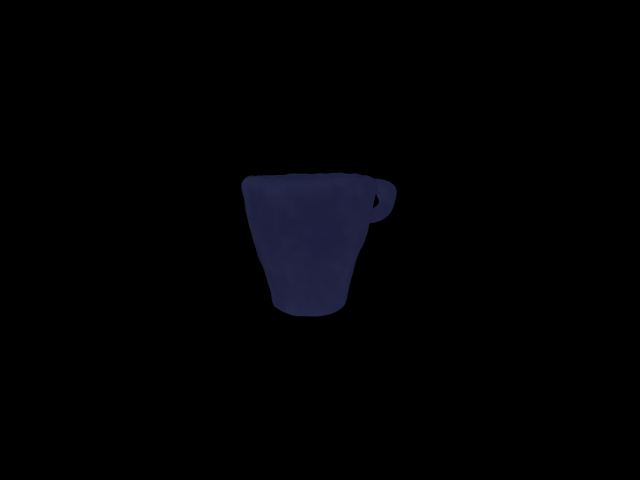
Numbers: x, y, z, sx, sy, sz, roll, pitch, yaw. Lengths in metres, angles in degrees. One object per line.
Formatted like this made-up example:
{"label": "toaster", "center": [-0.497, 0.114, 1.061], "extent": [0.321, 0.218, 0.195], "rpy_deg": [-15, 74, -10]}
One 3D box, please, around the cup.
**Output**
{"label": "cup", "center": [0.004, 0.001, 0.400], "extent": [0.118, 0.095, 0.091], "rpy_deg": [-5, 10, -32]}
